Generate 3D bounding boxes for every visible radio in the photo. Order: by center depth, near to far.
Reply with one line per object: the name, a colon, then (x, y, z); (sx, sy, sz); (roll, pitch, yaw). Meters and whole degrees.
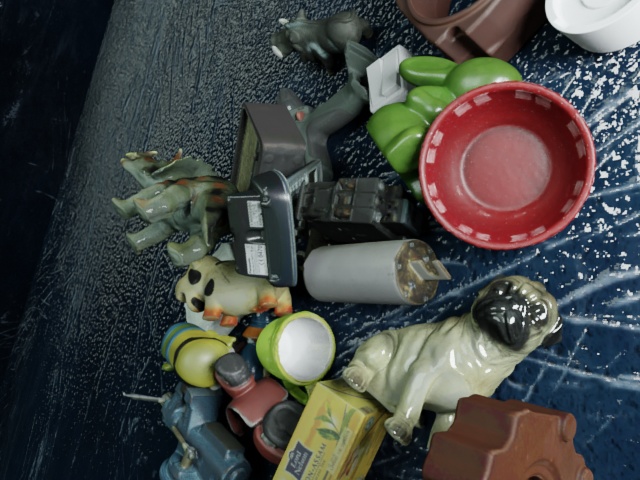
radio: (-0.092, -0.087, 0.850); (0.131, 0.073, 0.229); (-117, 33, -45)

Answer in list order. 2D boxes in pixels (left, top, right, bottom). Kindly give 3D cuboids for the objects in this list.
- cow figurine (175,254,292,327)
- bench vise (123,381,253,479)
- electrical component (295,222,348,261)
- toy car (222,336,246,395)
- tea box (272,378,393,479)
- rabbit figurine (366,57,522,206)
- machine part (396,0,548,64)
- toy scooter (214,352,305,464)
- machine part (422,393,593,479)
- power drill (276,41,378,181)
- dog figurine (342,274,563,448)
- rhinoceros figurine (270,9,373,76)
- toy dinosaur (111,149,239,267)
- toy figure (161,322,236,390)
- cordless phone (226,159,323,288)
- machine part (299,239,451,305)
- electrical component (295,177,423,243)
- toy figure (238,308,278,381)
cow figurine: (-0.137, 0.063, 0.808); (0.195, 0.085, 0.127); (-13, 60, 25)
bench vise: (-0.202, 0.341, 0.803); (0.224, 0.128, 0.240); (23, 96, 33)
electrical component: (-0.001, -0.001, 0.784); (0.102, 0.045, 0.078); (17, 86, 54)
toy car: (-0.183, 0.243, 0.899); (0.202, 0.053, 0.089); (-49, 39, 27)
tea box: (0.011, 0.244, 0.601); (0.068, 0.098, 0.169); (26, 94, 31)
rabbit figurine: (0.149, -0.147, 0.632); (0.170, 0.121, 0.159); (-35, 41, 14)
machine part: (0.198, -0.324, 0.646); (0.201, 0.087, 0.201); (-47, 42, 26)
toy scooter: (-0.076, 0.242, 0.722); (0.184, 0.075, 0.135); (36, 140, 28)
machine part: (0.143, 0.205, 0.407); (0.056, 0.179, 0.179); (-1, 73, 50)
power drill: (0.005, -0.211, 0.845); (0.207, 0.086, 0.232); (-34, 51, 34)
dog figurine: (0.129, 0.102, 0.546); (0.190, 0.121, 0.173); (-52, 42, 1)
rhinoceros figurine: (-0.004, -0.327, 0.884); (0.191, 0.112, 0.073); (12, 86, 45)
toy dinosaur: (-0.194, -0.055, 0.831); (0.192, 0.131, 0.405); (-38, 34, -28)
toy figure: (-0.198, 0.174, 0.826); (0.180, 0.089, 0.082); (15, 101, 52)
cordless phone: (-0.039, -0.032, 0.736); (0.089, 0.184, 0.146); (6, 113, 23)
machine part: (0.058, 0.041, 0.664); (0.243, 0.079, 0.079); (-6, 70, 50)
electrical component: (0.054, -0.032, 0.656); (0.134, 0.114, 0.058); (3, 78, 32)
toy figure: (-0.097, 0.165, 0.820); (0.057, 0.064, 0.154); (98, -173, -75)
